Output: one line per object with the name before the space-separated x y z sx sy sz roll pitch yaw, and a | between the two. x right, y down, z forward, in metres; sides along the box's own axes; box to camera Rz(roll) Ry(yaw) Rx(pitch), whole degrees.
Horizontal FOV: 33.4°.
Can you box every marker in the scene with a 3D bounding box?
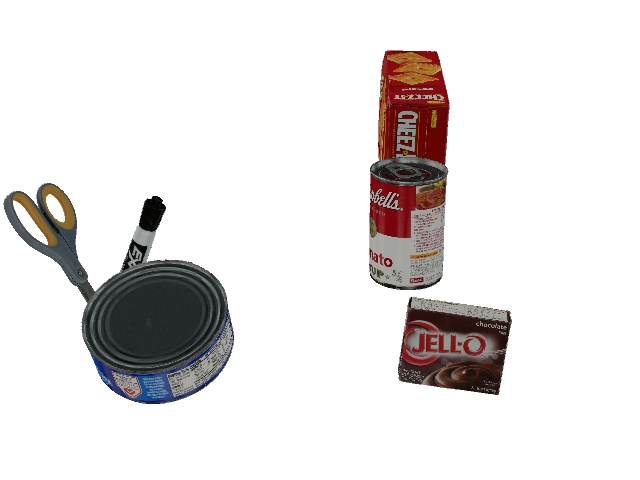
marker | -0.158 0.016 0.913 0.020 0.121 0.020 20 22 -9

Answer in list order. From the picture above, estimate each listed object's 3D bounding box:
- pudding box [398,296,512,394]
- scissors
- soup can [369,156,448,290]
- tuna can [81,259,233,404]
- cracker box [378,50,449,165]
pudding box | 0.146 0.114 1.164 0.113 0.090 0.039 7 23 3
scissors | -0.254 0.020 1.125 0.016 0.201 0.096 -26 24 29
soup can | 0.077 -0.016 0.945 0.068 0.102 0.068 0 23 0
tuna can | -0.095 0.053 0.630 0.086 0.086 0.034 0 -44 8
cracker box | 0.100 -0.107 1.190 0.072 0.164 0.213 2 24 3
